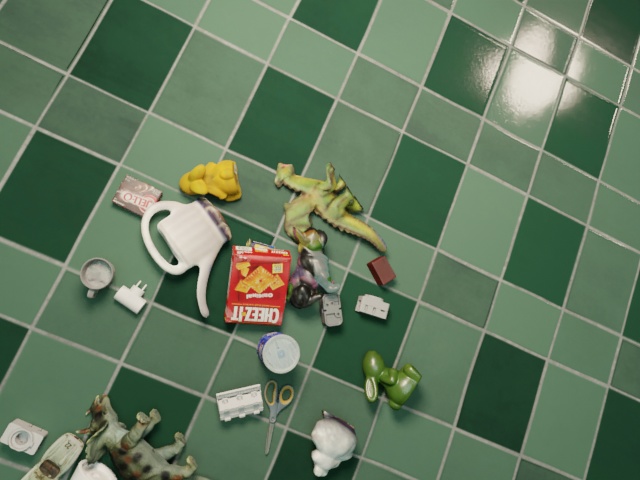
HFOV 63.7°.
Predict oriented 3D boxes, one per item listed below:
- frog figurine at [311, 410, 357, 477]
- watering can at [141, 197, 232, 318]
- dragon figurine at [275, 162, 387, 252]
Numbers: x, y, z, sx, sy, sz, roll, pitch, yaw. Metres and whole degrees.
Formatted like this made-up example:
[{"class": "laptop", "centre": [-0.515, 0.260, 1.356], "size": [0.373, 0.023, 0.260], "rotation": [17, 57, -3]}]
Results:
[{"class": "frog figurine", "centre": [0.028, 0.587, 1.456], "size": [0.136, 0.122, 0.162], "rotation": [43, 62, -24]}, {"class": "watering can", "centre": [-0.348, 0.025, 1.460], "size": [0.226, 0.103, 0.347], "rotation": [-35, 90, -17]}, {"class": "dragon figurine", "centre": [0.005, -0.080, 1.583], "size": [0.243, 0.122, 0.411], "rotation": [-33, 88, 1]}]
